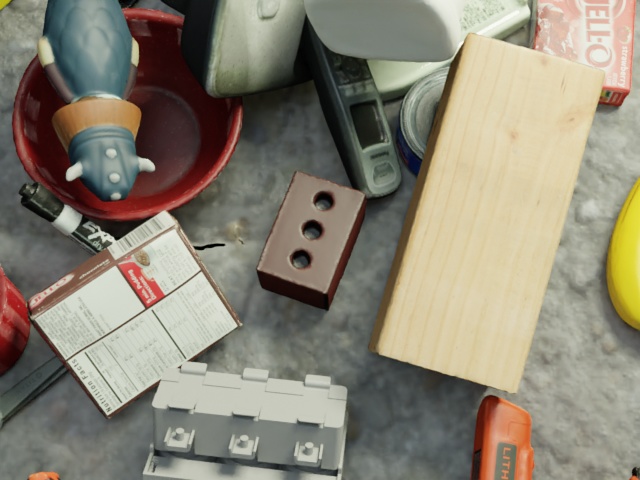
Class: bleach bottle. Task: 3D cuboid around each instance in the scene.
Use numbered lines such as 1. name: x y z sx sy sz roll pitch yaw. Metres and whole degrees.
1. bleach bottle: 0.078 -0.234 0.711 0.103 0.068 0.250 9 61 29

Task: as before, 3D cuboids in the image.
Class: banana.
1. banana: 0.244 -0.017 0.741 0.069 0.037 0.197 27 75 -8

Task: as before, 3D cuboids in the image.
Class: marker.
1. marker: -0.151 0.000 0.715 0.121 0.020 0.020 40 73 -31

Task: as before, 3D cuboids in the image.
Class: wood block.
1. wood block: 0.103 -0.014 0.687 0.090 0.091 0.206 16 86 0

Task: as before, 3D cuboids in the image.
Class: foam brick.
1. foam brick: -0.005 0.001 0.732 0.053 0.051 0.078 19 74 7

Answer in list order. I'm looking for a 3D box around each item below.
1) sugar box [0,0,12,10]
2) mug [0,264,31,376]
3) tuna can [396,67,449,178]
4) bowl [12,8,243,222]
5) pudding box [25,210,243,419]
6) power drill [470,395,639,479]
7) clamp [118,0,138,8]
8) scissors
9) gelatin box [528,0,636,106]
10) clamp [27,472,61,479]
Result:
1. sugar box: -0.220 -0.243 0.798 0.176 0.093 0.048 -43 76 -11
2. mug: -0.249 0.060 0.705 0.093 0.081 0.117 31 75 11
3. tuna can: 0.098 -0.080 0.765 0.086 0.034 0.086 0 72 1
4. bowl: -0.132 -0.081 0.762 0.162 0.055 0.162 -1 72 2
5. pudding box: -0.122 0.049 0.705 0.113 0.039 0.090 -33 114 -7
6. power drill: 0.192 0.149 0.674 0.187 0.057 0.184 8 73 5
7. clamp: -0.092 -0.265 0.830 0.164 0.036 0.210 -9 75 -2
8. scissors: -0.224 0.143 0.713 0.201 0.016 0.096 -23 74 -6
9. gelatin box: 0.192 -0.147 0.785 0.073 0.030 0.089 8 73 4
10. clamp: -0.186 0.236 0.669 0.120 0.039 0.171 -9 74 -6
